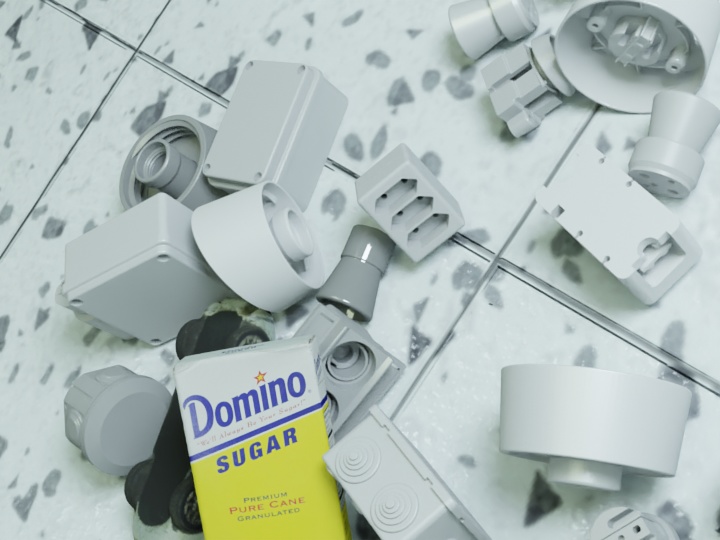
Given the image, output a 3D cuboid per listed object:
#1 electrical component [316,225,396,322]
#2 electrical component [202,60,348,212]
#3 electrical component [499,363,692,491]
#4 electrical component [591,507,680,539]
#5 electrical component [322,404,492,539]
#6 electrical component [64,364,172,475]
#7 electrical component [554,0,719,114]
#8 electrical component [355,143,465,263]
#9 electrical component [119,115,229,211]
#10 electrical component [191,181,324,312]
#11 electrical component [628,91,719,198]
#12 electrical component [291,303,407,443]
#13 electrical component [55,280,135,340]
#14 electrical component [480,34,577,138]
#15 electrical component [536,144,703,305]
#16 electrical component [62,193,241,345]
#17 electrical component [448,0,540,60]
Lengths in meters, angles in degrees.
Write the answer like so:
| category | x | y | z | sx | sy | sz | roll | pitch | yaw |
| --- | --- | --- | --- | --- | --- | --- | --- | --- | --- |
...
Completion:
| category | x | y | z | sx | sy | sz | roll | pitch | yaw |
| --- | --- | --- | --- | --- | --- | --- | --- | --- | --- |
| electrical component | 0.000 | 0.000 | 0.790 | 0.044 | 0.044 | 0.065 | 12 | 72 | 38 |
| electrical component | -0.070 | -0.110 | 0.878 | 0.078 | 0.057 | 0.113 | 13 | 77 | 38 |
| electrical component | 0.131 | 0.093 | 0.614 | 0.108 | 0.108 | 0.060 | 0 | 76 | 35 |
| electrical component | 0.154 | 0.154 | 0.605 | 0.040 | 0.046 | 0.040 | -15 | 61 | 29 |
| electrical component | 0.030 | 0.143 | 0.665 | 0.048 | 0.099 | 0.099 | -40 | 51 | -3 |
| electrical component | -0.190 | 0.116 | 0.845 | 0.051 | 0.080 | 0.080 | 20 | 82 | 44 |
| electrical component | 0.182 | -0.153 | 0.697 | 0.099 | 0.099 | 0.064 | 16 | 73 | 39 |
| electrical component | 0.034 | -0.056 | 0.780 | 0.047 | 0.065 | 0.076 | -39 | 23 | 15 |
| electrical component | -0.159 | -0.082 | 0.925 | 0.108 | 0.060 | 0.108 | -15 | 61 | 30 |
| electrical component | -0.073 | -0.017 | 0.811 | 0.064 | 0.099 | 0.099 | -26 | 56 | 16 |
| electrical component | 0.199 | -0.079 | 0.682 | 0.045 | 0.045 | 0.055 | 16 | 80 | 39 |
| electrical component | -0.038 | 0.088 | 0.756 | 0.121 | 0.079 | 0.063 | -51 | 21 | 5 |
| electrical component | -0.219 | 0.026 | 0.905 | 0.043 | 0.081 | 0.043 | -15 | 61 | 29 |
| electrical component | 0.123 | -0.134 | 0.762 | 0.055 | 0.048 | 0.066 | -34 | 53 | 28 |
| electrical component | 0.164 | -0.027 | 0.676 | 0.050 | 0.056 | 0.089 | -46 | 51 | 8 |
| electrical component | -0.161 | 0.002 | 0.857 | 0.109 | 0.109 | 0.056 | -25 | 54 | 24 |
| electrical component | 0.100 | -0.188 | 0.802 | 0.055 | 0.045 | 0.045 | -22 | 58 | 25 |
